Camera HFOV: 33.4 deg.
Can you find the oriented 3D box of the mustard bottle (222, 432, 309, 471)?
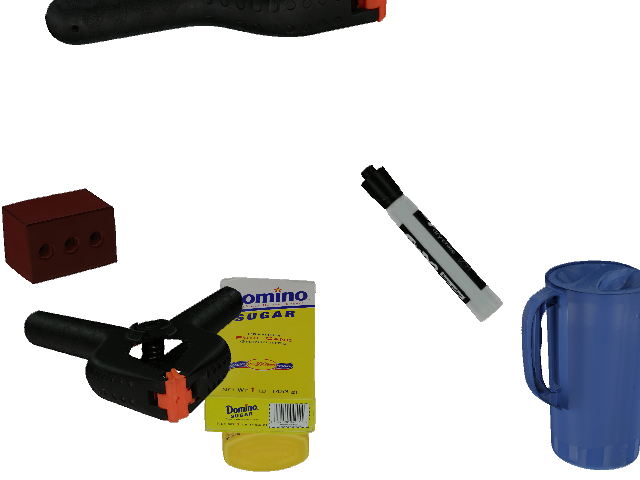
[{"bbox_3d":[-0.068,0.189,1.252,0.096,0.058,0.191,-4,28,-4],"label":"mustard bottle"}]

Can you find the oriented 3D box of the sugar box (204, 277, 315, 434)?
[{"bbox_3d":[-0.050,0.098,0.952,0.093,0.048,0.176,2,34,-2],"label":"sugar box"}]

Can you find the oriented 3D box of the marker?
[{"bbox_3d":[0.068,0.000,0.673,0.020,0.121,0.020,-40,-6,-5],"label":"marker"}]

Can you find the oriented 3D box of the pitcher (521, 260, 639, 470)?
[{"bbox_3d":[0.331,0.154,1.310,0.149,0.243,0.144,4,17,21],"label":"pitcher"}]

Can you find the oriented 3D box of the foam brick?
[{"bbox_3d":[-0.215,-0.005,0.879,0.078,0.053,0.051,-16,31,-33],"label":"foam brick"}]

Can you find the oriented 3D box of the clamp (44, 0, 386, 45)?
[{"bbox_3d":[-0.054,-0.127,0.551,0.171,0.039,0.120,6,41,12],"label":"clamp"}]

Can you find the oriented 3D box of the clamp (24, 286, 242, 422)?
[{"bbox_3d":[-0.107,0.072,0.736,0.164,0.036,0.210,-10,14,-22],"label":"clamp"}]
